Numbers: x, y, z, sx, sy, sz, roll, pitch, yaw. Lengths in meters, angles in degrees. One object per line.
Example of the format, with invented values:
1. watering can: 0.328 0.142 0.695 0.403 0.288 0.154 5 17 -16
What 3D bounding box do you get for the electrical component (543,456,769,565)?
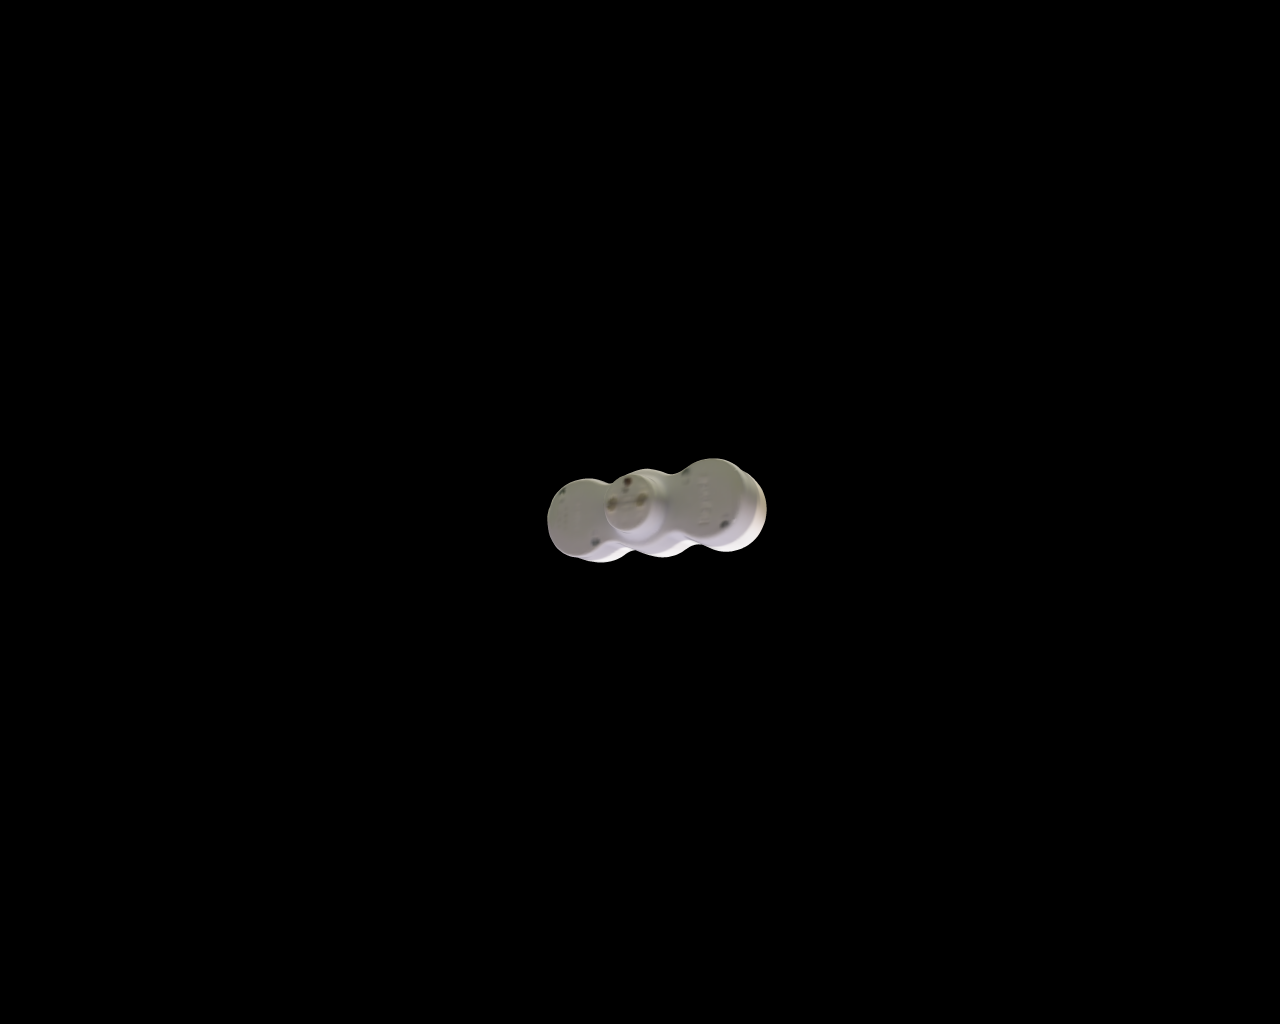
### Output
1. electrical component: 0.001 -0.003 0.650 0.138 0.052 0.073 -7 -15 26
